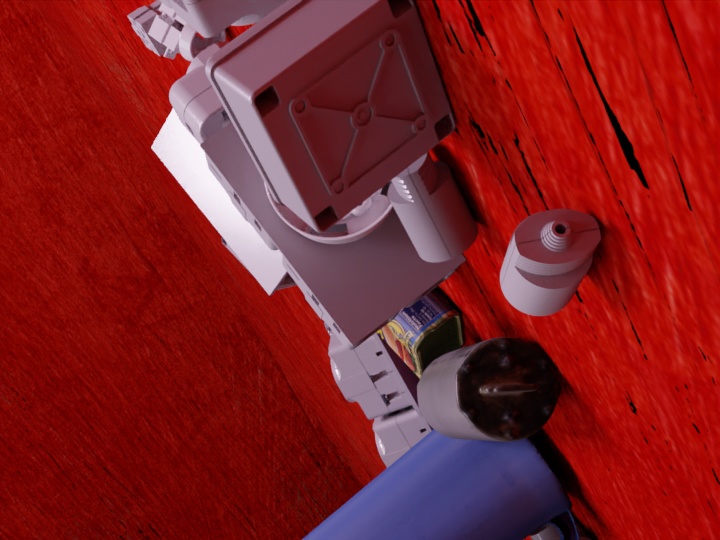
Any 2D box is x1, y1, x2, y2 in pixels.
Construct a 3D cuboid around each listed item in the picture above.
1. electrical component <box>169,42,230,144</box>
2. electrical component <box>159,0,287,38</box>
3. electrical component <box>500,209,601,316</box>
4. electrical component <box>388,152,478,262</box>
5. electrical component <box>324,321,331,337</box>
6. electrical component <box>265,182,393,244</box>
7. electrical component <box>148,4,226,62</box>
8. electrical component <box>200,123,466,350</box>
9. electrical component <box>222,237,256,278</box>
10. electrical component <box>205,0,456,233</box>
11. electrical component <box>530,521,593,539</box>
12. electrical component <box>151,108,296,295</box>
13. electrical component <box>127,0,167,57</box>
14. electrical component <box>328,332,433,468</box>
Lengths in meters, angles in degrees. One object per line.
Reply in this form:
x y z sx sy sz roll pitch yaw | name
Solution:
-0.102 -0.145 0.871 0.059 0.095 0.053 48 169 28 | electrical component
-0.097 -0.207 0.652 0.150 0.089 0.061 44 166 44 | electrical component
0.100 -0.008 0.567 0.043 0.043 0.081 51 169 15 | electrical component
0.041 -0.049 0.692 0.043 0.043 0.081 38 162 56 | electrical component
0.016 0.083 1.200 0.108 0.060 0.108 51 170 13 | electrical component
-0.017 -0.067 0.756 0.099 0.099 0.064 52 176 8 | electrical component
-0.155 -0.219 0.982 0.055 0.066 0.048 38 -162 30 | electrical component
-0.022 -0.044 0.818 0.186 0.105 0.060 52 170 6 | electrical component
-0.096 -0.057 1.119 0.109 0.056 0.108 42 131 49 | electrical component
-0.013 -0.096 0.598 0.056 0.109 0.108 40 164 43 | electrical component
0.206 0.271 1.021 0.077 0.043 0.079 52 170 7 | electrical component
-0.089 -0.085 0.950 0.186 0.105 0.060 50 -146 19 | electrical component
-0.187 -0.241 1.041 0.066 0.055 0.048 40 163 54 | electrical component
0.034 0.119 1.087 0.186 0.060 0.105 61 -162 -23 | electrical component
